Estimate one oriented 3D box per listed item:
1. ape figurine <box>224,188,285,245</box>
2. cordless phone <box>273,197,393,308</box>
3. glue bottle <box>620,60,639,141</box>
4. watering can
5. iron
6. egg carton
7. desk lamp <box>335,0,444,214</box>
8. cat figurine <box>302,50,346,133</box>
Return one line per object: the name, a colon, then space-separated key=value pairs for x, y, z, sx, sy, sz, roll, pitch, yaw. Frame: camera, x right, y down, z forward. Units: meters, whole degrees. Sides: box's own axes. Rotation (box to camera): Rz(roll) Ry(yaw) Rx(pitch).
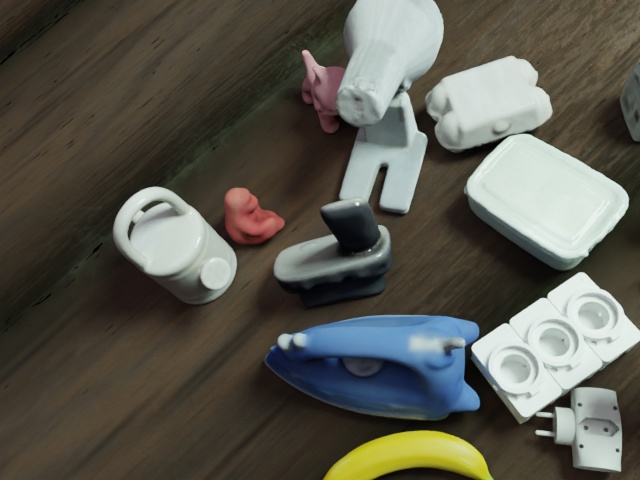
ape figurine: x=-0.098 y=-0.037 z=0.763 sx=0.076 sy=0.092 sz=0.077 roll=-26 pitch=62 yaw=2
cordless phone: x=0.006 y=0.002 z=0.665 sx=0.147 sy=0.185 sz=0.094 roll=-17 pitch=63 yaw=7
glue bottle: x=0.390 y=-0.191 z=0.661 sx=0.037 sy=0.173 sz=0.078 roll=-7 pitch=64 yaw=12
watering can: x=-0.176 y=0.005 z=0.707 sx=0.172 sy=0.194 sz=0.101 roll=9 pitch=69 yaw=19
iron: x=0.041 y=0.125 z=0.625 sx=0.257 sy=0.142 sz=0.118 roll=-1 pitch=66 yaw=14
egg carton: x=0.221 y=-0.176 z=0.757 sx=0.150 sy=0.069 sz=0.107 roll=-18 pitch=63 yaw=6
desk lamp: x=0.080 y=-0.172 z=0.710 sx=0.117 sy=0.214 sz=0.203 roll=9 pitch=69 yaw=19
cat figurine: x=0.011 y=-0.216 z=0.803 sx=0.067 sy=0.118 sz=0.127 roll=-32 pitch=62 yaw=-1
